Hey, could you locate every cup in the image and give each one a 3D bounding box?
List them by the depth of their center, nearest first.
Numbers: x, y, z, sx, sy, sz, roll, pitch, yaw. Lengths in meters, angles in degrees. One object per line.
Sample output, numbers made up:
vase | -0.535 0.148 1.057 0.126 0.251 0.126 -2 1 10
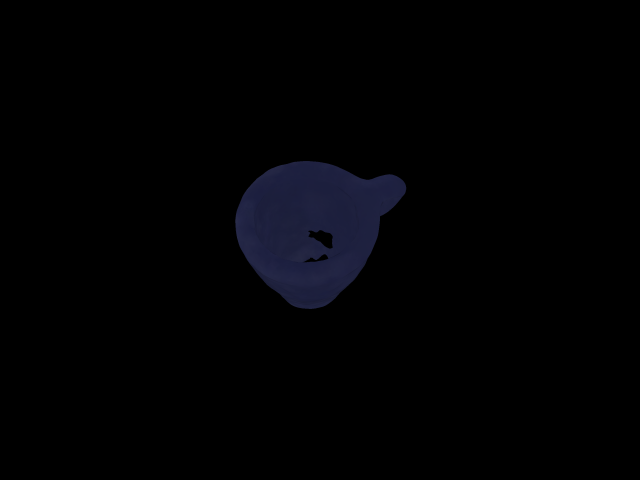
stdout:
cup | 0.004 0.001 0.400 0.118 0.095 0.091 -25 63 -14
